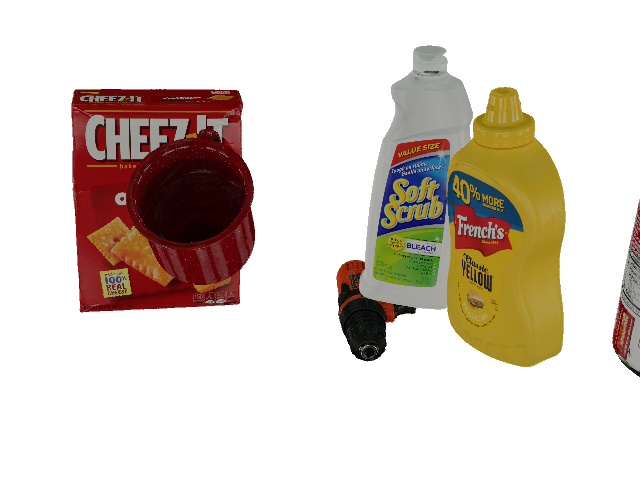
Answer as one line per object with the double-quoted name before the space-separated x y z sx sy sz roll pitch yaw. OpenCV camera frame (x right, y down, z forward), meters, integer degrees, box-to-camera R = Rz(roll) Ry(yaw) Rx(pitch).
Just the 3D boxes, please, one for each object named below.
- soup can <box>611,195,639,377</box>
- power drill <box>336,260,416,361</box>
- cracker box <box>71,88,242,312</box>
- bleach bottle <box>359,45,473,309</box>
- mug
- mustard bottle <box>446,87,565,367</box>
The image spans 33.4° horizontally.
"soup can" 0.181 0.013 0.511 0.068 0.102 0.068 2 28 -1
"power drill" 0.113 0.073 1.203 0.187 0.057 0.184 -2 27 -3
"cracker box" -0.160 -0.039 1.060 0.164 0.214 0.072 -1 21 -10
"bleach bottle" 0.090 -0.060 1.013 0.103 0.251 0.068 9 29 18
"mug" -0.092 -0.028 0.811 0.093 0.117 0.081 3 -26 4
"mustard bottle" 0.128 -0.013 0.743 0.058 0.192 0.096 -18 30 -26
